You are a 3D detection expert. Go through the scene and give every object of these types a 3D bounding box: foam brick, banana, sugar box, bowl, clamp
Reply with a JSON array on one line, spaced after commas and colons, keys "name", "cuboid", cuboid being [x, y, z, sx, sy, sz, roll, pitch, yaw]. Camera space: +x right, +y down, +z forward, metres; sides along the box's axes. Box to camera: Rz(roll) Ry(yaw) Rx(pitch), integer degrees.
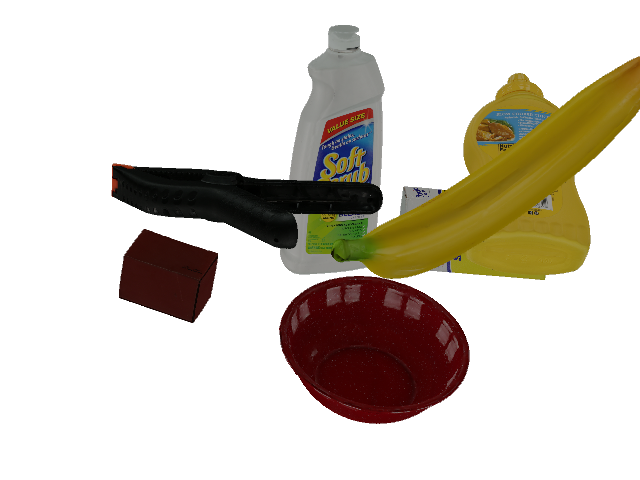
[{"name": "foam brick", "cuboid": [-0.143, 0.033, 1.003, 0.078, 0.051, 0.053, 19, 33, 7]}, {"name": "banana", "cuboid": [0.099, -0.030, 0.585, 0.198, 0.037, 0.069, -33, -12, 0]}, {"name": "sugar box", "cuboid": [0.180, -0.008, 1.249, 0.176, 0.093, 0.048, 3, 22, -3]}, {"name": "bowl", "cuboid": [0.043, 0.103, 0.911, 0.162, 0.055, 0.162, 5, 39, -4]}, {"name": "clamp", "cuboid": [-0.073, -0.031, 0.804, 0.210, 0.036, 0.164, 8, 13, 17]}]

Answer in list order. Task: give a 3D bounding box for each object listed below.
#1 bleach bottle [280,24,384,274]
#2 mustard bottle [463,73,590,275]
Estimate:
[{"name": "bleach bottle", "cuboid": [0.012, -0.091, 1.080, 0.102, 0.251, 0.068, -5, 28, -12]}, {"name": "mustard bottle", "cuboid": [0.166, -0.064, 0.877, 0.096, 0.191, 0.058, 4, -36, 2]}]
